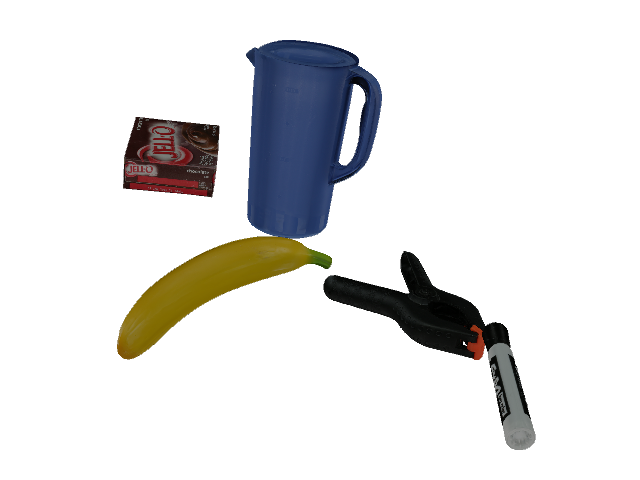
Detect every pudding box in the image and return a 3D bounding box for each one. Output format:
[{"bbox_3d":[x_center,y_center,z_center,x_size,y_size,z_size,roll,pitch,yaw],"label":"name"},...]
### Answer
[{"bbox_3d":[-0.150,-0.086,1.083,0.090,0.039,0.113,6,25,-6],"label":"pudding box"}]

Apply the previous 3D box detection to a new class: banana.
[{"bbox_3d":[-0.091,0.041,0.859,0.198,0.069,0.037,-23,37,11],"label":"banana"}]

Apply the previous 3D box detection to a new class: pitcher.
[{"bbox_3d":[-0.021,-0.128,1.375,0.144,0.243,0.149,-2,25,-22],"label":"pitcher"}]

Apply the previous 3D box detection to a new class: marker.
[{"bbox_3d":[0.125,0.093,0.716,0.020,0.020,0.121,0,30,0],"label":"marker"}]

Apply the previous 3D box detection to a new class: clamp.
[{"bbox_3d":[0.101,0.060,1.043,0.172,0.039,0.120,29,41,32],"label":"clamp"}]
